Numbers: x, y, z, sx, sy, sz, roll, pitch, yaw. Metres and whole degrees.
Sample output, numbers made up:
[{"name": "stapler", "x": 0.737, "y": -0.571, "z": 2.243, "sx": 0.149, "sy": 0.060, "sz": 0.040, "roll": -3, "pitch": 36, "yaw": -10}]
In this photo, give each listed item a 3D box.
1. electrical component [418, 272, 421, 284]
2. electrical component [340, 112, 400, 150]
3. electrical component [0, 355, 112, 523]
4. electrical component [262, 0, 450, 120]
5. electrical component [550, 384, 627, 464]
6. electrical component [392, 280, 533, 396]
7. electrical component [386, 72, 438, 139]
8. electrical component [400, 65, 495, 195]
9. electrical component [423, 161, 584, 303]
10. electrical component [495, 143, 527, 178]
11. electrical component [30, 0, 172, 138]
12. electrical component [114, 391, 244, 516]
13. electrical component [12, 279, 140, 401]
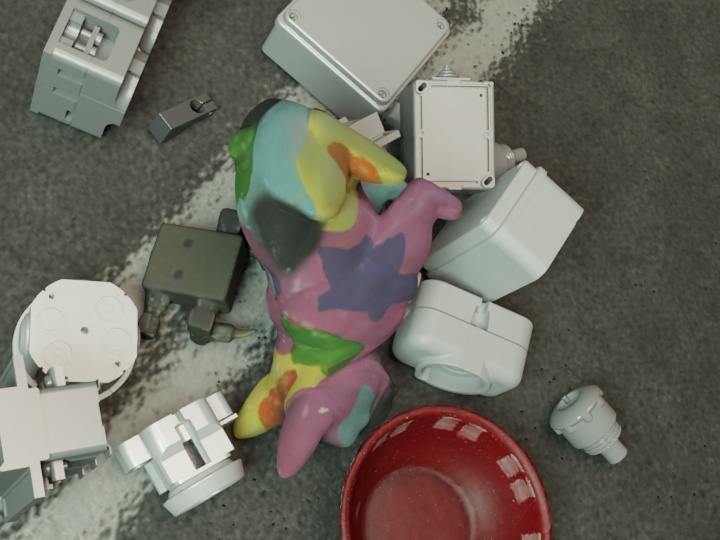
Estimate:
[{"name": "electrical component", "x": 0.000, "y": 0.000, "z": 0.802, "sx": 0.081, "sy": 0.043, "sz": 0.043, "roll": 31, "pitch": 63, "yaw": -11}, {"name": "electrical component", "x": -0.004, "y": -0.081, "z": 0.816, "sx": 0.042, "sy": 0.081, "sz": 0.063, "roll": -30, "pitch": 108, "yaw": -28}, {"name": "electrical component", "x": -0.193, "y": 0.102, "z": 0.641, "sx": 0.063, "sy": 0.121, "sz": 0.078, "roll": -6, "pitch": 75, "yaw": -27}, {"name": "electrical component", "x": -0.002, "y": -0.185, "z": 0.859, "sx": 0.109, "sy": 0.056, "sz": 0.108, "roll": 40, "pitch": 62, "yaw": -5}, {"name": "electrical component", "x": 0.182, "y": 0.123, "z": 0.837, "sx": 0.062, "sy": 0.048, "sz": 0.048, "roll": 48, "pitch": 61, "yaw": -9}, {"name": "electrical component", "x": 0.076, "y": 0.055, "z": 0.809, "sx": 0.095, "sy": 0.054, "sz": 0.059, "roll": 23, "pitch": 65, "yaw": -14}, {"name": "electrical component", "x": 0.061, "y": -0.126, "z": 0.872, "sx": 0.066, "sy": 0.048, "sz": 0.055, "roll": 33, "pitch": 70, "yaw": -10}, {"name": "electrical component", "x": 0.064, "y": -0.105, "z": 0.815, "sx": 0.062, "sy": 0.061, "sz": 0.096, "roll": -1, "pitch": 90, "yaw": -11}, {"name": "electrical component", "x": 0.104, "y": -0.025, "z": 0.816, "sx": 0.057, "sy": 0.113, "sz": 0.078, "roll": 41, "pitch": 62, "yaw": -8}, {"name": "electrical component", "x": 0.111, "y": -0.089, "z": 0.886, "sx": 0.061, "sy": 0.035, "sz": 0.035, "roll": -17, "pitch": 79, "yaw": -29}, {"name": "electrical component", "x": -0.173, "y": -0.181, "z": 0.766, "sx": 0.062, "sy": 0.089, "sz": 0.150, "roll": 23, "pitch": 65, "yaw": -14}, {"name": "electrical component", "x": -0.112, "y": 0.123, "z": 0.705, "sx": 0.078, "sy": 0.058, "sz": 0.057, "roll": -27, "pitch": 81, "yaw": -28}, {"name": "electrical component", "x": -0.184, "y": 0.046, "z": 0.704, "sx": 0.080, "sy": 0.051, "sz": 0.080, "roll": 8, "pitch": 69, "yaw": -21}]
